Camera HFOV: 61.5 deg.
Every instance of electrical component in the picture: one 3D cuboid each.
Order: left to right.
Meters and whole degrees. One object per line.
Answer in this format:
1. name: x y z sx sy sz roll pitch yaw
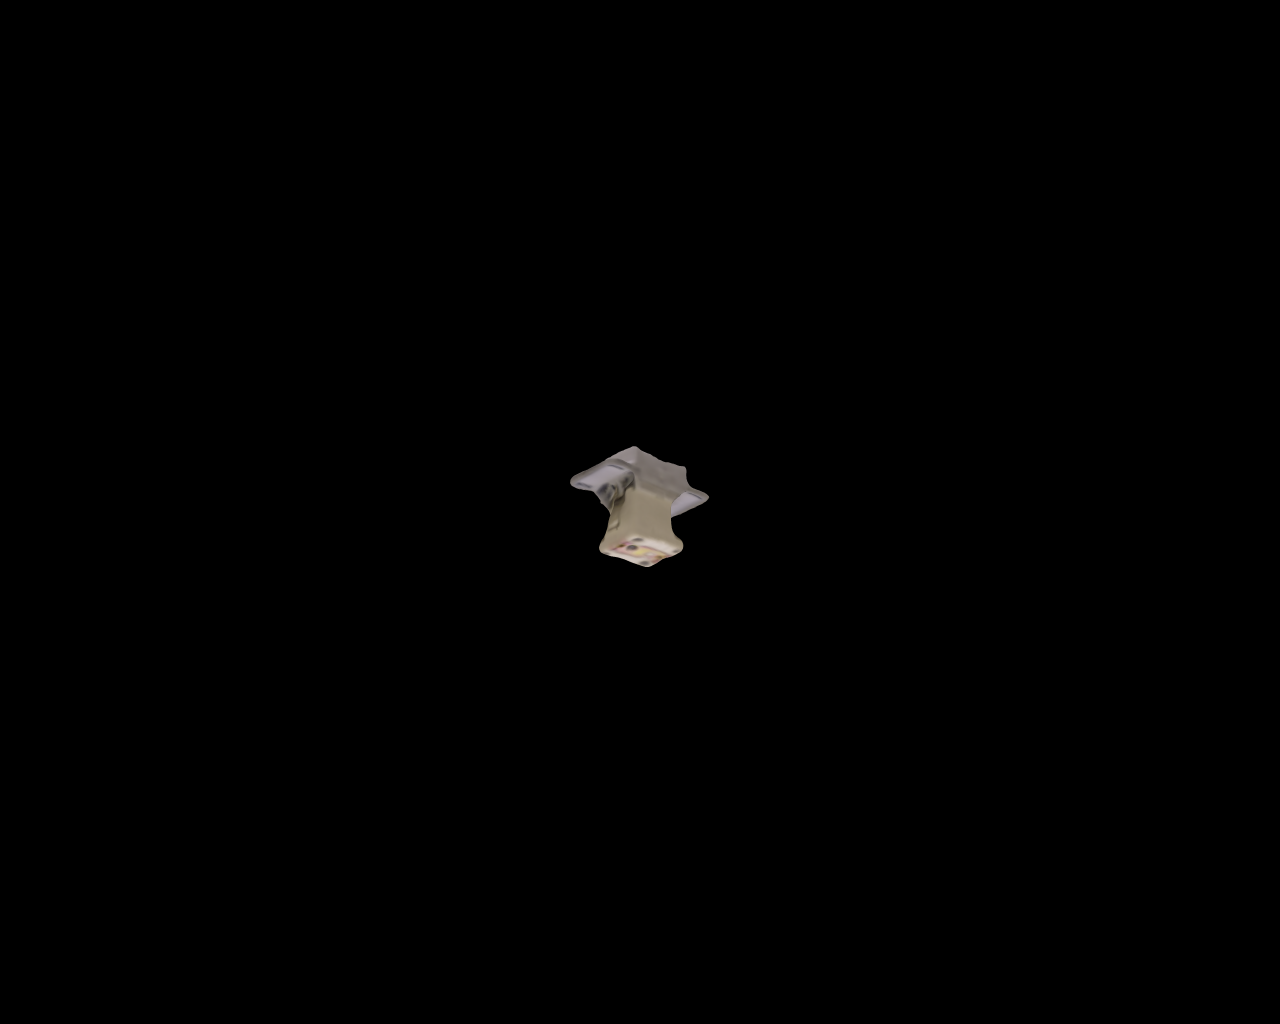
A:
1. electrical component: 0.001 -0.003 0.650 0.081 0.064 0.042 20 -32 -36
